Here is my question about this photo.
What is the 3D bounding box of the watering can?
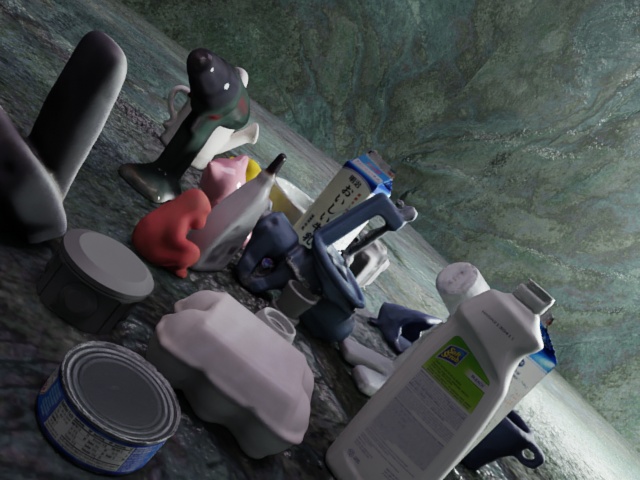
[{"bbox_3d":[-0.193,-0.233,1.063,0.100,0.194,0.174,48,14,33],"label":"watering can"}]

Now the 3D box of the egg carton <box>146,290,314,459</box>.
[{"bbox_3d":[-0.071,0.110,0.484,0.150,0.069,0.107,39,11,-6],"label":"egg carton"}]

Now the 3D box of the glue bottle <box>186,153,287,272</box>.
[{"bbox_3d":[-0.095,-0.036,0.691,0.037,0.173,0.078,44,12,19],"label":"glue bottle"}]

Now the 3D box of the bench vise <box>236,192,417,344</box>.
[{"bbox_3d":[0.009,0.007,0.748,0.208,0.219,0.121,35,12,-24],"label":"bench vise"}]

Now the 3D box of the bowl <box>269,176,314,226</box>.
[{"bbox_3d":[-0.050,-0.047,1.128,0.168,0.074,0.167,39,12,-9],"label":"bowl"}]

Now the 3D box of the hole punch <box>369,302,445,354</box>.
[{"bbox_3d":[0.159,0.148,1.029,0.100,0.091,0.109,48,14,34],"label":"hole punch"}]

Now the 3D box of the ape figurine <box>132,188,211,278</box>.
[{"bbox_3d":[-0.154,-0.016,0.629,0.076,0.092,0.077,34,13,-30],"label":"ape figurine"}]

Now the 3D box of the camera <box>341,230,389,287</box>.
[{"bbox_3d":[0.072,0.020,1.202,0.136,0.100,0.143,44,12,16],"label":"camera"}]

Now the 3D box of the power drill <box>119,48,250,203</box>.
[{"bbox_3d":[-0.176,-0.153,0.784,0.075,0.208,0.230,41,11,2],"label":"power drill"}]

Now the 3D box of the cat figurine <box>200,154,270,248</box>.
[{"bbox_3d":[-0.130,-0.067,0.835,0.128,0.117,0.067,33,14,-34],"label":"cat figurine"}]

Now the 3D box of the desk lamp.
[{"bbox_3d":[0.172,0.140,0.791,0.204,0.213,0.117,33,14,-34],"label":"desk lamp"}]

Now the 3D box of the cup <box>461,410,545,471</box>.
[{"bbox_3d":[0.235,0.277,0.779,0.117,0.095,0.092,48,14,33],"label":"cup"}]

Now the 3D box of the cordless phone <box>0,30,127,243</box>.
[{"bbox_3d":[-0.234,-0.105,0.474,0.147,0.185,0.094,45,12,21],"label":"cordless phone"}]

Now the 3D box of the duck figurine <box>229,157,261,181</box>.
[{"bbox_3d":[-0.139,-0.103,1.024,0.104,0.086,0.078,43,12,10],"label":"duck figurine"}]
